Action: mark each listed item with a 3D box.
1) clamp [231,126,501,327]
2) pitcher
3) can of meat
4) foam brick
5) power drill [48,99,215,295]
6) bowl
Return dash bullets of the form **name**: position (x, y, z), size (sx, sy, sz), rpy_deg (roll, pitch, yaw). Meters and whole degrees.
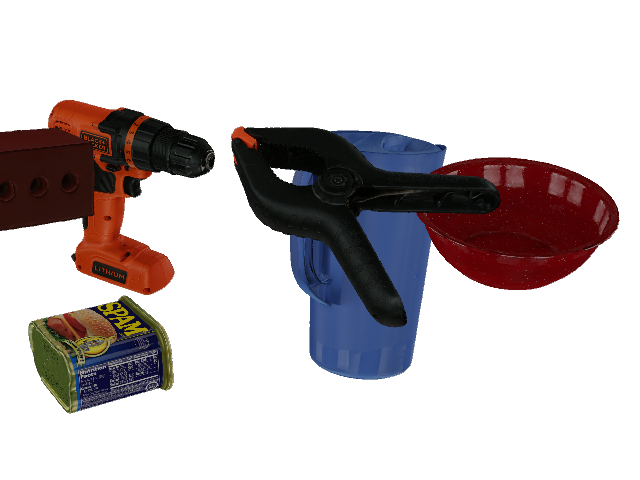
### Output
- **clamp**: position (0.011, -0.017, 0.650), size (0.172, 0.039, 0.120), rpy_deg (19, 49, 19)
- **pitcher**: position (0.042, 0.013, 1.077), size (0.149, 0.243, 0.145), rpy_deg (4, 14, 0)
- **can of meat**: position (-0.178, 0.090, 0.855), size (0.083, 0.057, 0.102), rpy_deg (-13, 24, -29)
- **foam brick**: position (-0.196, -0.042, 0.704), size (0.078, 0.053, 0.051), rpy_deg (-13, 25, -38)
- **power drill**: position (-0.188, -0.041, 1.079), size (0.185, 0.188, 0.057), rpy_deg (18, 32, 23)
- **bowl**: position (0.152, -0.007, 0.853), size (0.162, 0.055, 0.162), rpy_deg (1, 31, -1)
